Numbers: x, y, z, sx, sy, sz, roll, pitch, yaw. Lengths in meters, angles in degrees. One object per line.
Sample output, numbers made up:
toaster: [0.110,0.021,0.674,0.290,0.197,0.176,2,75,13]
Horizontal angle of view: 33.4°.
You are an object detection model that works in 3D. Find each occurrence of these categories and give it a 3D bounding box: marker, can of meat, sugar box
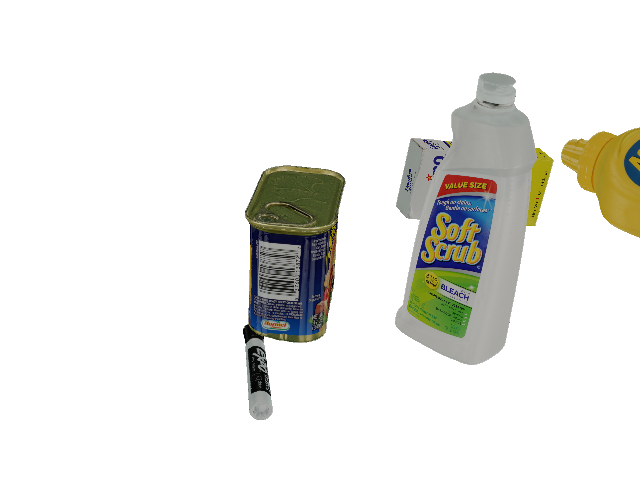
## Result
marker: [-0.054,0.107,0.906,0.020,0.020,0.121,0,30,-7]
can of meat: [-0.017,0.008,0.709,0.057,0.084,0.102,5,25,4]
sugar box: [0.187,-0.069,1.296,0.176,0.093,0.048,1,25,-20]

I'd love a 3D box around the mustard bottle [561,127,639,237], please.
mustard bottle: [0.235,-0.029,0.667,0.096,0.058,0.192,-31,39,-33]

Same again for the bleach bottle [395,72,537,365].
bleach bottle: [0.126,-0.022,0.909,0.103,0.251,0.067,27,36,35]
